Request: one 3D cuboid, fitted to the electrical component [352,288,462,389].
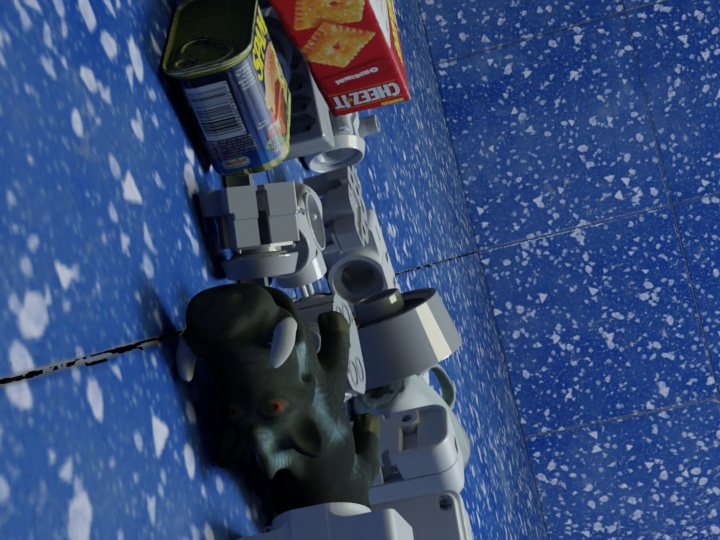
[{"bbox_3d":[0.024,0.050,0.893,0.108,0.108,0.060,-56,125,-76],"label":"electrical component"}]

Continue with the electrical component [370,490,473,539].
[{"bbox_3d":[0.020,0.202,0.663,0.056,0.109,0.108,63,17,-60],"label":"electrical component"}]

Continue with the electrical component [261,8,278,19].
[{"bbox_3d":[-0.062,-0.203,0.928,0.062,0.043,0.043,56,23,-67],"label":"electrical component"}]

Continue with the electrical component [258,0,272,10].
[{"bbox_3d":[-0.087,-0.236,0.810,0.095,0.054,0.059,-10,87,-80],"label":"electrical component"}]

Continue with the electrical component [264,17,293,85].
[{"bbox_3d":[-0.073,-0.160,0.809,0.055,0.045,0.045,-91,163,-52],"label":"electrical component"}]

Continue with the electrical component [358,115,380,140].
[{"bbox_3d":[-0.012,-0.135,1.048,0.048,0.062,0.048,-14,90,-80],"label":"electrical component"}]

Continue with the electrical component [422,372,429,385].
[{"bbox_3d":[0.036,0.102,1.014,0.057,0.058,0.078,-85,159,-68],"label":"electrical component"}]

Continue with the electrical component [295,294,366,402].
[{"bbox_3d":[-0.031,0.056,0.737,0.080,0.051,0.080,-14,90,-80],"label":"electrical component"}]

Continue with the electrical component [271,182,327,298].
[{"bbox_3d":[-0.047,-0.013,0.762,0.077,0.044,0.079,-79,154,-66],"label":"electrical component"}]

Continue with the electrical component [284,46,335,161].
[{"bbox_3d":[-0.050,-0.134,0.890,0.076,0.047,0.083,33,45,-75],"label":"electrical component"}]

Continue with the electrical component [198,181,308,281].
[{"bbox_3d":[-0.064,-0.023,0.660,0.048,0.066,0.055,178,-96,-65],"label":"electrical component"}]

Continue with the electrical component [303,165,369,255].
[{"bbox_3d":[-0.028,-0.045,0.863,0.078,0.057,0.058,-93,165,-45],"label":"electrical component"}]

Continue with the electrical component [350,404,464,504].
[{"bbox_3d":[0.027,0.146,0.805,0.053,0.095,0.059,-84,158,-62],"label":"electrical component"}]

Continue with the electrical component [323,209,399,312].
[{"bbox_3d":[0.000,0.000,0.973,0.055,0.050,0.089,-81,155,-65],"label":"electrical component"}]

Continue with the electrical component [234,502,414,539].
[{"bbox_3d":[-0.017,0.158,0.568,0.050,0.089,0.055,59,20,-59],"label":"electrical component"}]

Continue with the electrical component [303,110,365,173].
[{"bbox_3d":[-0.027,-0.124,0.972,0.078,0.058,0.057,48,27,-69],"label":"electrical component"}]
